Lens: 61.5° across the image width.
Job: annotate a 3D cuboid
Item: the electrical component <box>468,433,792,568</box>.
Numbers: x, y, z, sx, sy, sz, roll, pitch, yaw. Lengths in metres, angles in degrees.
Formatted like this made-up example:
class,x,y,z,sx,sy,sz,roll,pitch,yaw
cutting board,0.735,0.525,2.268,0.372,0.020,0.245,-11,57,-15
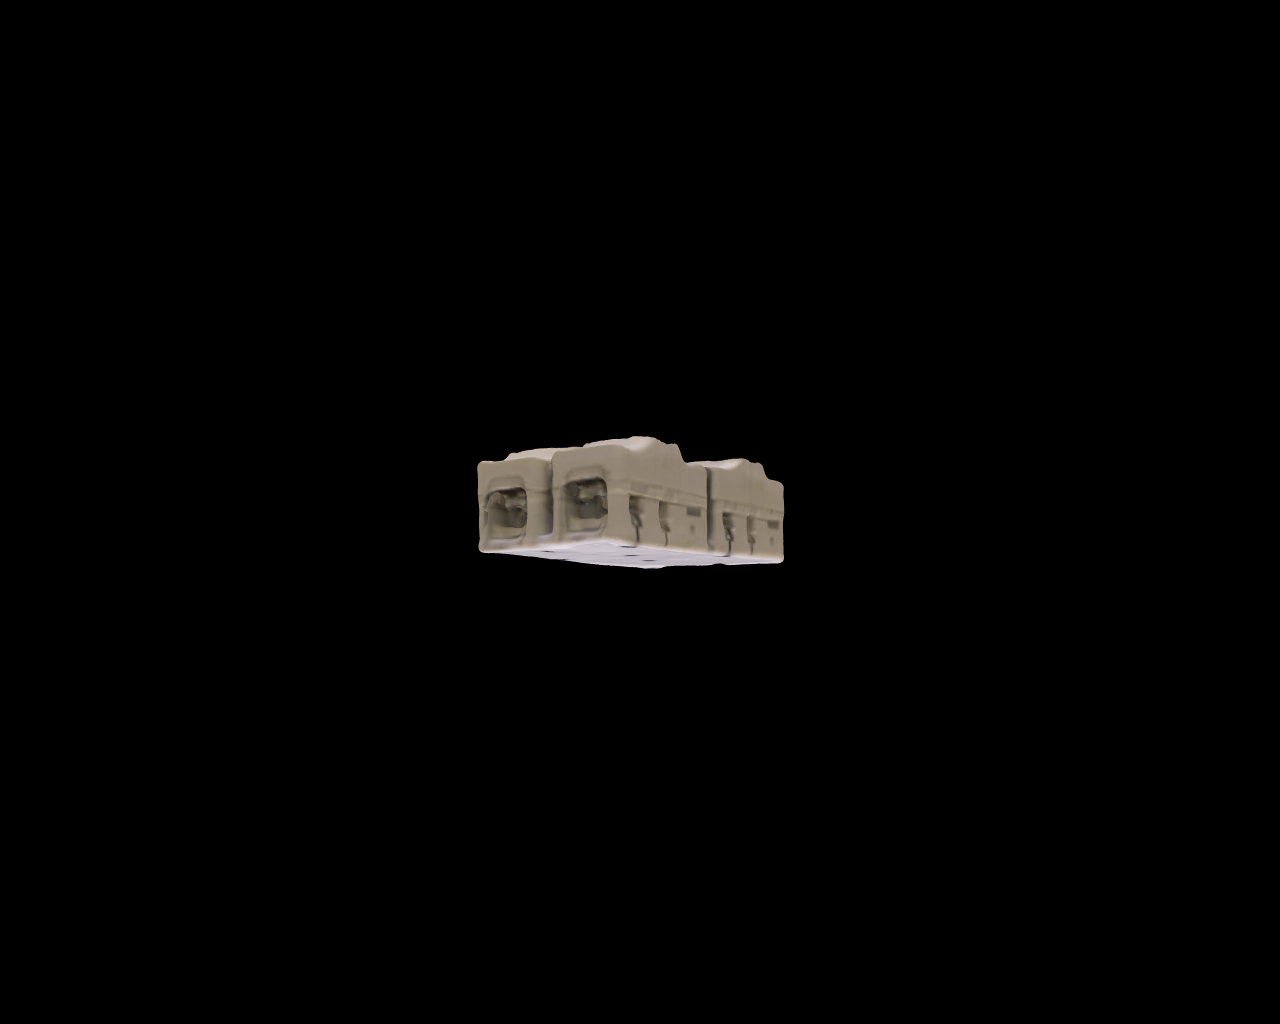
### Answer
class,x,y,z,sx,sy,sz,roll,pitch,yaw
electrical component,0.001,-0.003,0.650,0.105,0.060,0.186,-5,-8,35
